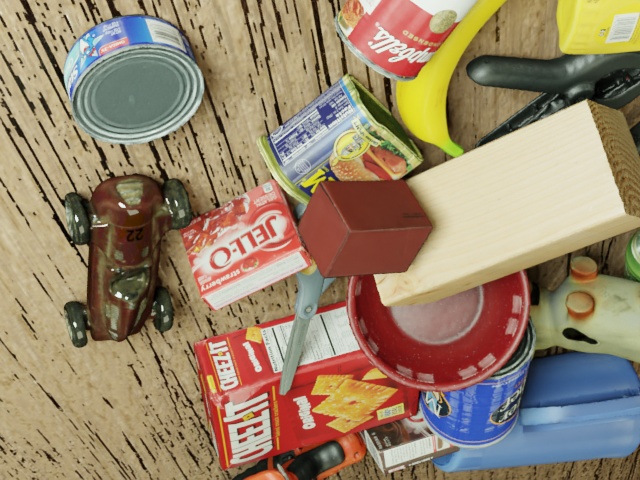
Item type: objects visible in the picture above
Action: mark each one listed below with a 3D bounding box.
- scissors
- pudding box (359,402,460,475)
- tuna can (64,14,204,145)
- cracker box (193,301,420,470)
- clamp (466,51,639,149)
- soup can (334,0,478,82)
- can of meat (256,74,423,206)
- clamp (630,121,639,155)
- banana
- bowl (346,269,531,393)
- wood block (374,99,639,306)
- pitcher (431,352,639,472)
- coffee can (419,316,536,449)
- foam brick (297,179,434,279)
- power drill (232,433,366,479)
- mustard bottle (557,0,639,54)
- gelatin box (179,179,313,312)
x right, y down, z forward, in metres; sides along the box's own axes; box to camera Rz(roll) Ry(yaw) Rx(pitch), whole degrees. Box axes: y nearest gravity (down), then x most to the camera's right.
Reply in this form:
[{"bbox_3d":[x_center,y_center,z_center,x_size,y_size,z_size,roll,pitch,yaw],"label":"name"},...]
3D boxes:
[{"bbox_3d":[0.005,0.046,0.929,0.096,0.016,0.202,-18,130,-23],"label":"scissors"},{"bbox_3d":[0.087,0.194,1.146,0.090,0.113,0.039,-17,122,-10],"label":"pudding box"},{"bbox_3d":[-0.120,-0.102,0.685,0.086,0.034,0.086,-15,146,-11],"label":"tuna can"},{"bbox_3d":[-0.007,0.141,1.053,0.213,0.072,0.164,-15,145,-10],"label":"cracker box"},{"bbox_3d":[0.194,-0.114,0.847,0.171,0.039,0.120,-11,152,-5],"label":"clamp"},{"bbox_3d":[0.065,-0.161,0.681,0.068,0.068,0.102,9,134,-38],"label":"soup can"},{"bbox_3d":[0.017,-0.066,0.795,0.084,0.057,0.102,-37,145,15],"label":"can of meat"},{"bbox_3d":[0.246,-0.038,0.983,0.210,0.036,0.164,-27,146,9],"label":"clamp"},{"bbox_3d":[0.096,-0.138,0.756,0.069,0.037,0.198,-3,140,-20],"label":"banana"},{"bbox_3d":[0.104,0.053,0.958,0.162,0.162,0.055,-25,180,3],"label":"bowl"},{"bbox_3d":[0.143,-0.023,0.833,0.206,0.091,0.090,-24,166,31],"label":"wood block"},{"bbox_3d":[0.245,0.197,1.224,0.242,0.145,0.149,-4,130,-21],"label":"pitcher"},{"bbox_3d":[0.152,0.128,1.052,0.102,0.103,0.140,-16,143,-10],"label":"coffee can"},{"bbox_3d":[0.033,-0.009,0.782,0.078,0.053,0.051,-2,138,-33],"label":"foam brick"},{"bbox_3d":[-0.055,0.267,1.155,0.185,0.057,0.187,-31,176,22],"label":"power drill"},{"bbox_3d":[0.268,-0.169,0.742,0.191,0.058,0.096,0,154,2],"label":"mustard bottle"},{"bbox_3d":[-0.059,0.003,0.831,0.089,0.073,0.030,-26,146,5],"label":"gelatin box"}]
